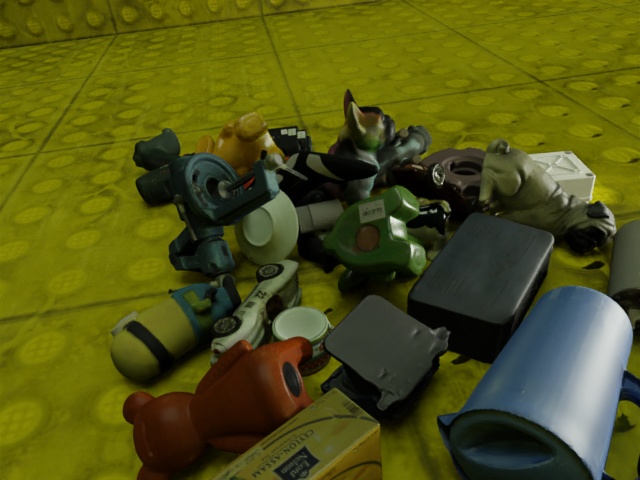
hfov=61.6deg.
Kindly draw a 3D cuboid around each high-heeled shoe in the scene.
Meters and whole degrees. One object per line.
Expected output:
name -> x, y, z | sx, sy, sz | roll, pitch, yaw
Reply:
high-heeled shoe -> -0.027, -0.069, 0.862 | 0.249, 0.145, 0.086 | 11, 10, 34

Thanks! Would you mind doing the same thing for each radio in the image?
radio -> 0.224, 0.056, 0.736 | 0.131, 0.073, 0.229 | 18, 42, 30

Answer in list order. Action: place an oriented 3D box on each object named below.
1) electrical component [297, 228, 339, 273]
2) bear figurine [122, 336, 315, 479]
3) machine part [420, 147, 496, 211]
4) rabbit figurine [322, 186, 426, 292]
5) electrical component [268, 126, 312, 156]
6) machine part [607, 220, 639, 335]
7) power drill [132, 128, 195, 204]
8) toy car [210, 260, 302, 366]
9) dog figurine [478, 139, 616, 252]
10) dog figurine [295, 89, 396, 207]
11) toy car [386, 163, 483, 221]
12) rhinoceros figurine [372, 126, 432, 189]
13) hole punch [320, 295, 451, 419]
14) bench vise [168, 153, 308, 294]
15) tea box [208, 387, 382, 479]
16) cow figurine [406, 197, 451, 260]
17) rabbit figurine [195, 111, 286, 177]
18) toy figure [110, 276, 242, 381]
electrical component -> -0.002, -0.003, 0.877 | 0.075, 0.047, 0.119 | -30, 40, -32
bear figurine -> -0.101, 0.187, 0.576 | 0.196, 0.132, 0.120 | -29, 68, 16
machine part -> 0.269, -0.118, 1.001 | 0.179, 0.055, 0.179 | -4, 32, 2
rabbit figurine -> 0.089, 0.022, 0.765 | 0.159, 0.170, 0.121 | -23, 65, 22
electrical component -> -0.084, -0.201, 1.178 | 0.134, 0.058, 0.115 | -4, 35, 2
machine part -> 0.428, 0.045, 0.715 | 0.079, 0.079, 0.243 | 12, 38, 25
power drill -> -0.291, -0.167, 1.135 | 0.232, 0.085, 0.208 | -33, 47, -21
toy car -> -0.081, 0.102, 0.710 | 0.056, 0.073, 0.202 | 9, 36, 22
dog figurine -> 0.351, -0.071, 0.824 | 0.191, 0.172, 0.121 | 4, 46, 27
dog figurine -> 0.034, -0.141, 0.927 | 0.192, 0.219, 0.108 | -4, 30, 2
toy car -> 0.185, -0.079, 0.859 | 0.089, 0.202, 0.053 | 8, 76, 44
rhinoceros figurine -> 0.148, -0.163, 1.055 | 0.190, 0.073, 0.112 | -37, 0, -19
hole punch -> 0.071, 0.144, 0.624 | 0.116, 0.092, 0.142 | 31, 44, 25
bench vise -> -0.141, -0.045, 0.798 | 0.241, 0.223, 0.128 | -26, -23, 33
tea box -> -0.024, 0.228, 0.494 | 0.169, 0.098, 0.068 | -31, 40, -30
cow figurine -> 0.123, -0.030, 0.856 | 0.168, 0.098, 0.068 | 8, 42, 20
rabbit figurine -> -0.172, -0.149, 0.969 | 0.173, 0.121, 0.163 | -41, 36, -14
toy figure -> -0.186, 0.113, 0.707 | 0.180, 0.082, 0.089 | -23, 35, -28
